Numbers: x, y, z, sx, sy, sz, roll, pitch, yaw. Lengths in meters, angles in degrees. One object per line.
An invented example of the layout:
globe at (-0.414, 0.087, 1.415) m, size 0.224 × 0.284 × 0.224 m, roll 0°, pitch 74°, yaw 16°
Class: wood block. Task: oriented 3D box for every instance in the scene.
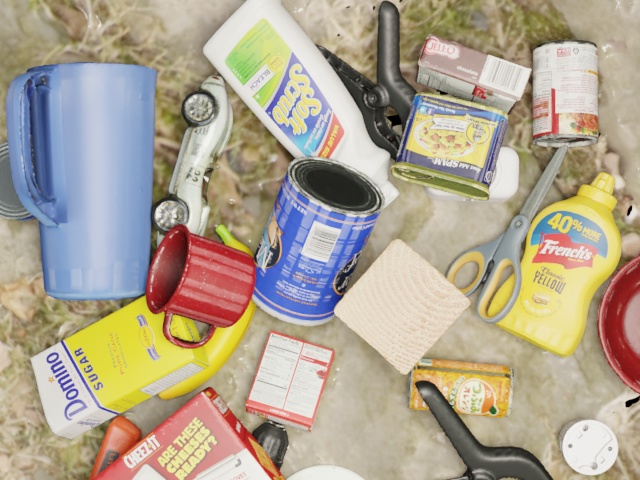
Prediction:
wood block at (0.077, 0.066, 1.043) m, size 0.090 × 0.206 × 0.091 m, roll 41°, pitch 89°, yaw 5°

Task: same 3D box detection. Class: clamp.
clamp at (0.161, 0.235, 1.093) m, size 0.210 × 0.036 × 0.165 m, roll 14°, pitch 109°, yaw -3°
clamp at (0.056, -0.156, 1.133) m, size 0.120 × 0.039 × 0.171 m, roll -11°, pitch 99°, yaw 45°

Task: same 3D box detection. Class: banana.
banana at (-0.109, 0.086, 1.140) m, size 0.070 × 0.037 × 0.198 m, roll 20°, pitch 88°, yaw 12°

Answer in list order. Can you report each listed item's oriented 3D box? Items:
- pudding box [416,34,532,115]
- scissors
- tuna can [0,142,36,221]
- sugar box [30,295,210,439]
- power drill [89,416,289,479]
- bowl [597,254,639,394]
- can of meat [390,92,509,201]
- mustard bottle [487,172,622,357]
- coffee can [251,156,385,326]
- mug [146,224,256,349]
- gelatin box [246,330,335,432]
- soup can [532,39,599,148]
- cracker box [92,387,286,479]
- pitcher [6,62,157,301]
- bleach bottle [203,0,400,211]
pudding box at (0.157, -0.171, 1.112) m, size 0.113 × 0.090 × 0.039 m, roll 22°, pitch 89°, yaw 4°
scissors at (0.191, -0.010, 1.120) m, size 0.096 × 0.016 × 0.201 m, roll 8°, pitch 74°, yaw 40°
tuna can at (-0.327, -0.064, 1.163) m, size 0.086 × 0.034 × 0.086 m, roll 0°, pitch 86°, yaw 3°
sugar box at (-0.211, 0.127, 1.112) m, size 0.176 × 0.048 × 0.093 m, roll -28°, pitch 63°, yaw 8°
power drill at (-0.141, 0.252, 1.119) m, size 0.187 × 0.057 × 0.184 m, roll 21°, pitch 86°, yaw 5°
bowl at (0.362, 0.087, 1.099) m, size 0.162 × 0.055 × 0.162 m, roll 0°, pitch 86°, yaw 3°
can of meat at (0.130, -0.094, 1.065) m, size 0.102 × 0.057 × 0.084 m, roll 15°, pitch 83°, yaw 10°
mustard bottle at (0.257, 0.018, 1.107) m, size 0.096 × 0.058 × 0.191 m, roll 26°, pitch 87°, yaw 26°
coffee can at (-0.007, 0.001, 1.076) m, size 0.103 × 0.102 × 0.140 m, roll 25°, pitch 120°, yaw 5°
mug at (-0.120, 0.051, 1.063) m, size 0.081 × 0.093 × 0.117 m, roll 20°, pitch 77°, yaw -28°
gelatin box at (-0.031, 0.148, 1.121) m, size 0.073 × 0.030 × 0.089 m, roll 16°, pitch 66°, yaw 4°
soup can at (0.256, -0.152, 1.116) m, size 0.068 × 0.068 × 0.102 m, roll 0°, pitch 86°, yaw 3°
cracker box at (-0.108, 0.279, 1.054) m, size 0.164 × 0.072 × 0.214 m, roll -39°, pitch 87°, yaw 0°
pitcher at (-0.241, -0.061, 1.101) m, size 0.149 × 0.145 × 0.243 m, roll -1°, pitch 91°, yaw -11°
bleach bottle at (-0.005, -0.137, 1.115) m, size 0.103 × 0.068 × 0.251 m, roll -42°, pitch 89°, yaw 18°
